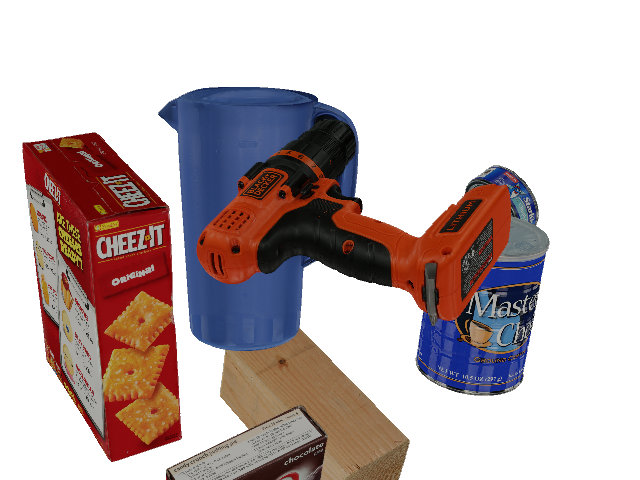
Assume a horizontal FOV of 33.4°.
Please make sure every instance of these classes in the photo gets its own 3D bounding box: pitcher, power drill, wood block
[{"bbox_3d":[-0.060,-0.023,1.014,0.144,0.243,0.149,-11,20,-38],"label":"pitcher"},{"bbox_3d":[0.033,-0.019,0.744,0.188,0.057,0.184,12,42,27],"label":"power drill"},{"bbox_3d":[-0.010,0.190,1.148,0.090,0.090,0.206,-23,50,-32],"label":"wood block"}]

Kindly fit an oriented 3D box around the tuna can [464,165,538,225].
[{"bbox_3d":[0.205,-0.040,1.217,0.033,0.086,0.086,-33,15,-24],"label":"tuna can"}]

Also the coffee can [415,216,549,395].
[{"bbox_3d":[0.147,0.056,0.980,0.103,0.140,0.103,5,23,-2],"label":"coffee can"}]

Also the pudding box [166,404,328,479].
[{"bbox_3d":[-0.053,0.174,0.745,0.113,0.090,0.039,-24,52,-29],"label":"pudding box"}]

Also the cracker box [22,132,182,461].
[{"bbox_3d":[-0.174,0.041,0.858,0.072,0.214,0.164,-14,31,-27],"label":"cracker box"}]
